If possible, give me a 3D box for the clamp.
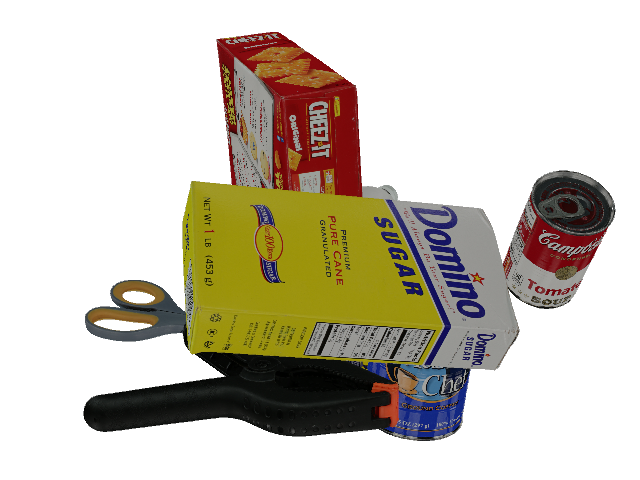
[{"bbox_3d":[-0.044,0.102,0.777,0.210,0.036,0.164,3,19,13],"label":"clamp"}]

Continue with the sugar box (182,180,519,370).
[{"bbox_3d":[0.014,0.019,0.589,0.176,0.093,0.048,3,-41,-12],"label":"sugar box"}]

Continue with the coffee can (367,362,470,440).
[{"bbox_3d":[0.099,0.109,1.045,0.103,0.140,0.103,5,22,-2],"label":"coffee can"}]

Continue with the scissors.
[{"bbox_3d":[-0.121,0.071,1.019,0.201,0.016,0.096,2,32,-6],"label":"scissors"}]

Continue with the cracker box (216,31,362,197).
[{"bbox_3d":[-0.029,-0.083,0.953,0.072,0.164,0.214,-11,25,-15],"label":"cracker box"}]

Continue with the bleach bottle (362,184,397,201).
[{"bbox_3d":[0.012,-0.009,1.307,0.103,0.068,0.250,20,37,28],"label":"bleach bottle"}]

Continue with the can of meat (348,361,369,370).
[{"bbox_3d":[0.076,0.166,1.406,0.102,0.084,0.057,-4,25,-20],"label":"can of meat"}]

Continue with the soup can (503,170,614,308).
[{"bbox_3d":[0.195,0.001,0.887,0.068,0.068,0.102,0,-40,-9],"label":"soup can"}]
